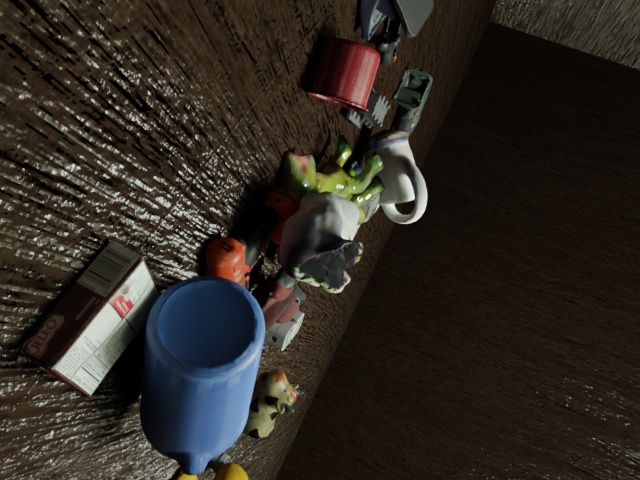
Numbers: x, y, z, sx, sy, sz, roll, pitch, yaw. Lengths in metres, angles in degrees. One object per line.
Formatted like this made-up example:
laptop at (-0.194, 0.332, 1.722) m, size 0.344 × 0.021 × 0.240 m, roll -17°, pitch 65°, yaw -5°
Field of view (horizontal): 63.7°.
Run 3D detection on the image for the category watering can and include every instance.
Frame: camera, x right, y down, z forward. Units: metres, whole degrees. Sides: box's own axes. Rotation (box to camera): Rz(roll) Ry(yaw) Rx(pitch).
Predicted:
watering can at (0.158, -0.149, 1.248) m, size 0.104 × 0.223 × 0.348 m, roll -15°, pitch 7°, yaw -15°

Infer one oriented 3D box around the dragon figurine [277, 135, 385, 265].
dragon figurine at (0.003, -0.047, 0.940) m, size 0.123 × 0.245 × 0.402 m, roll 38°, pitch -17°, yaw 23°

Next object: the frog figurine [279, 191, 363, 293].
frog figurine at (0.000, -0.018, 0.741) m, size 0.123 × 0.163 × 0.134 m, roll -8°, pitch -44°, yaw 1°
